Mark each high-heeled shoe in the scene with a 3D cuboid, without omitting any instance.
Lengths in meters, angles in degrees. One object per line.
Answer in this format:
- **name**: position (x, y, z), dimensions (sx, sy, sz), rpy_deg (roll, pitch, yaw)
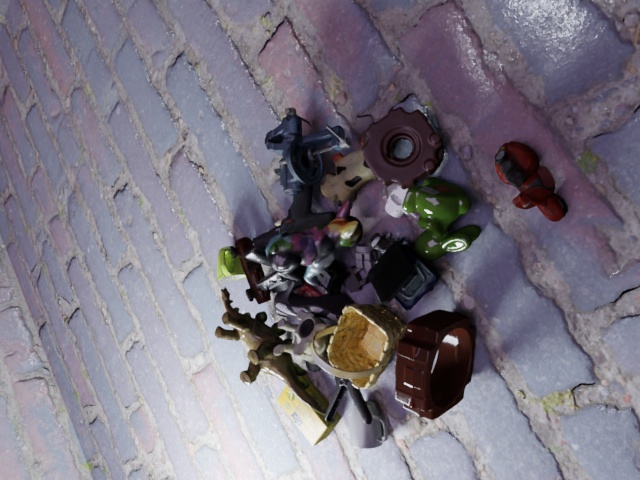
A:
- **high-heeled shoe**: position (-0.007, 0.195, 1.414), dimensions (0.249, 0.086, 0.145), rpy_deg (29, 129, 9)

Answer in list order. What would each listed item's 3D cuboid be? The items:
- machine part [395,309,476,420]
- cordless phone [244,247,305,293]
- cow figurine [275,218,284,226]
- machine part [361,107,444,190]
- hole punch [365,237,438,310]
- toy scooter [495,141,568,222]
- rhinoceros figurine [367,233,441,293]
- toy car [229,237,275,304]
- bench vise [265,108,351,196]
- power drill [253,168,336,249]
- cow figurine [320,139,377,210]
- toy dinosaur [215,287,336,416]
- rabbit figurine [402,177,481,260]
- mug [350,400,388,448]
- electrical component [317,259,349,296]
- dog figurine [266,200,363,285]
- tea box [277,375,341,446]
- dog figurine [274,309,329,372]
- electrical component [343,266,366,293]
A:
- **machine part**: position (0.245, 0.259, 1.144), dimensions (0.087, 0.201, 0.200), rpy_deg (12, 106, 43)
- **cordless phone**: position (-0.143, 0.078, 1.456), dimensions (0.146, 0.184, 0.089), rpy_deg (-31, 49, 40)
- **cow figurine**: position (-0.112, 0.014, 1.501), dimensions (0.167, 0.068, 0.098), rpy_deg (-42, 75, 36)
- **machine part**: position (0.179, -0.200, 1.173), dimensions (0.180, 0.056, 0.179), rpy_deg (0, 90, 17)
- **hole punch**: position (0.179, 0.079, 1.172), dimensions (0.142, 0.092, 0.116), rpy_deg (-55, 34, 24)
- **toy scooter**: position (0.383, -0.109, 1.005), dimensions (0.075, 0.135, 0.184), rpy_deg (-46, 67, 38)
- **rhinoceros figurine**: position (0.186, 0.055, 1.244), dimensions (0.191, 0.073, 0.112), rpy_deg (37, 121, 30)
- **toy car**: position (-0.194, 0.086, 1.563), dimensions (0.053, 0.089, 0.202), rpy_deg (131, 119, -68)
- **bench vise**: position (-0.024, -0.226, 1.285), dimensions (0.241, 0.128, 0.223), rpy_deg (-11, 66, 42)
- **power drill**: position (-0.075, -0.085, 1.399), dimensions (0.232, 0.086, 0.207), rpy_deg (-6, 81, 15)
- **cow figurine**: position (0.080, -0.153, 1.297), dimensions (0.195, 0.085, 0.127), rpy_deg (-25, 75, 40)
- **toy dinosaur**: position (-0.136, 0.312, 1.484), dimensions (0.472, 0.198, 0.105), rpy_deg (53, 126, 21)
- **rabbit figurine**: position (0.262, -0.032, 1.156), dimensions (0.159, 0.121, 0.170), rpy_deg (20, 124, 27)
- **mug**: position (0.123, 0.468, 1.368), dimensions (0.110, 0.081, 0.107), rpy_deg (-14, 79, 48)
- **electrical component**: position (0.018, 0.081, 1.393), dimensions (0.119, 0.048, 0.074), rpy_deg (50, 131, 38)
- **dog figurine**: position (-0.003, -0.004, 1.289), dimensions (0.219, 0.191, 0.109), rpy_deg (-48, 41, 29)
- **tea box**: position (-0.033, 0.475, 1.511), dimensions (0.170, 0.068, 0.098), rpy_deg (43, 122, 26)
- **dog figurine**: position (0.000, 0.270, 1.388), dimensions (0.172, 0.190, 0.121), rpy_deg (-11, 55, 45)
- **electrical component**: position (0.084, 0.102, 1.374), dimensions (0.094, 0.021, 0.063), rpy_deg (-36, 75, 38)
